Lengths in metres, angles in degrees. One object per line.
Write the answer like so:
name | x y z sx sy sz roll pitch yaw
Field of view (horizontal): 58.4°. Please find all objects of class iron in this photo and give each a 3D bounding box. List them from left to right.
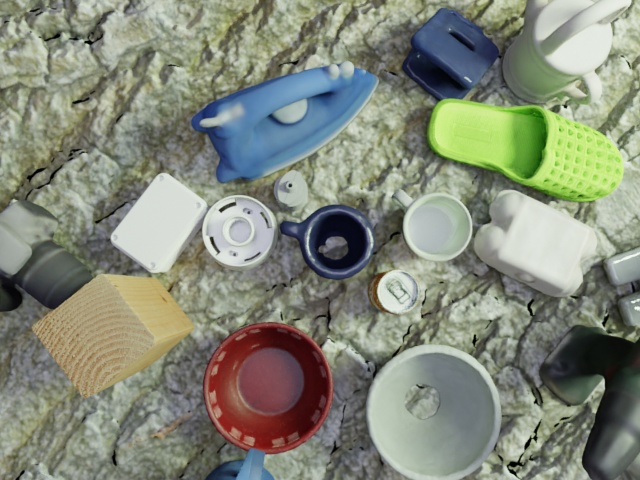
iron | -0.034 -0.174 0.720 0.258 0.141 0.118 -26 86 -4

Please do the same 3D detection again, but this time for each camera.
camera | -0.367 0.040 0.710 0.137 0.100 0.143 38 85 2

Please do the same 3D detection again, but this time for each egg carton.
egg carton | 0.281 0.006 0.752 0.150 0.069 0.107 25 85 0

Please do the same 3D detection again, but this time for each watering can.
watering can | 0.302 -0.255 0.713 0.173 0.194 0.101 42 85 2

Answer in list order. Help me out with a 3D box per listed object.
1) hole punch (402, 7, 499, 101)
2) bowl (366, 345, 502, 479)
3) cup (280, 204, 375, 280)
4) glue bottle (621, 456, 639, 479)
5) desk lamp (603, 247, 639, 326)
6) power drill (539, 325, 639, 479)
hole punch | 0.175 -0.252 0.760 0.108 0.091 0.101 38 85 2
bowl | 0.138 0.213 0.726 0.167 0.074 0.167 0 85 -2
cup | 0.007 0.003 0.730 0.117 0.095 0.092 14 85 -1
glue bottle | 0.423 0.308 0.679 0.037 0.173 0.078 -23 86 -3
desk lamp | 0.497 0.036 0.685 0.203 0.213 0.118 -20 86 -3
power drill | 0.346 0.163 0.671 0.075 0.208 0.230 40 85 2
